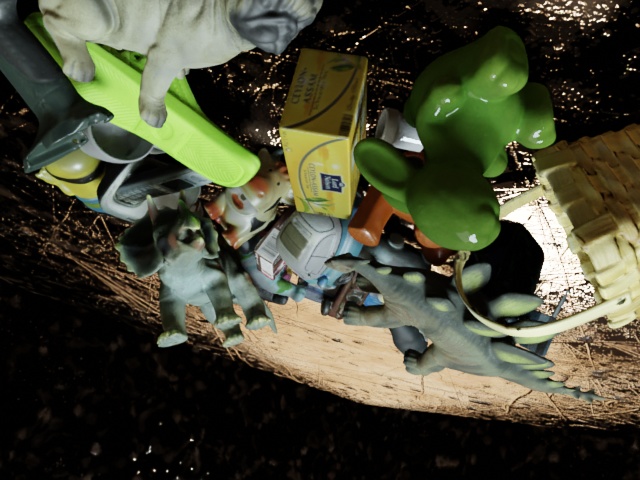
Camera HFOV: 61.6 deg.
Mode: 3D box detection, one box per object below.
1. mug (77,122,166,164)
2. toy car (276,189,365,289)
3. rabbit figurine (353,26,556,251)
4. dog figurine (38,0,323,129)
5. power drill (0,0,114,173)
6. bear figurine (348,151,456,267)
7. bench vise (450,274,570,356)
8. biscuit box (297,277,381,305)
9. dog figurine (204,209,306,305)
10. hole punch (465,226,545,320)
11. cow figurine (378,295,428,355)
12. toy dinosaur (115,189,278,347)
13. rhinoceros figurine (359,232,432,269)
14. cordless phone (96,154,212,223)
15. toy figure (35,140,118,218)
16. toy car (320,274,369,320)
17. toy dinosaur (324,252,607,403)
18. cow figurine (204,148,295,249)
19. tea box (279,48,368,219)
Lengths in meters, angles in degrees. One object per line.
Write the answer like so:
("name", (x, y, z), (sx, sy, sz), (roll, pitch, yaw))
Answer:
("mug", (-0.255, -0.134, 0.682), (0.109, 0.080, 0.107), (8, 179, -41))
("toy car", (-0.001, -0.002, 0.705), (0.103, 0.109, 0.161), (-18, 149, -44))
("rabbit figurine", (0.109, -0.073, 0.462), (0.159, 0.170, 0.121), (-2, 153, 33))
("dog figurine", (-0.112, -0.199, 0.416), (0.191, 0.121, 0.172), (-23, 143, 36))
("power drill", (-0.300, -0.173, 0.511), (0.232, 0.086, 0.207), (-17, 104, 41))
("bear figurine", (0.131, -0.015, 0.661), (0.120, 0.132, 0.195), (3, 150, 30))
("bench vise", (0.276, 0.115, 0.922), (0.223, 0.128, 0.241), (13, -179, -24))
("biscuit box", (0.051, 0.113, 1.120), (0.202, 0.059, 0.063), (24, 155, -23))
("dog figurine", (-0.129, 0.026, 0.960), (0.219, 0.108, 0.192), (29, 157, -23))
("hole punch", (0.251, 0.047, 0.767), (0.092, 0.116, 0.142), (6, 159, 40))
("cow figurine", (0.150, 0.156, 0.986), (0.068, 0.098, 0.167), (-18, 137, 21))
("toy dinosaur", (-0.165, 0.056, 0.806), (0.131, 0.192, 0.404), (-19, 164, 5))
("rhinoceros figurine", (0.087, 0.010, 0.797), (0.190, 0.073, 0.112), (25, -170, -15))
("cordless phone", (-0.205, -0.076, 0.764), (0.184, 0.088, 0.146), (-6, 164, 28))
("toy figure", (-0.344, -0.097, 0.813), (0.089, 0.082, 0.180), (1, 152, 13))
("toy car", (0.064, 0.098, 1.008), (0.089, 0.053, 0.202), (12, 136, -14))
("toy dinosaur", (0.195, 0.124, 0.701), (0.471, 0.105, 0.199), (31, 151, -30))
("cow figurine", (-0.088, -0.053, 0.732), (0.085, 0.127, 0.195), (53, 171, 0))
("tea box", (0.009, -0.101, 0.558), (0.068, 0.098, 0.169), (11, 157, 7))
